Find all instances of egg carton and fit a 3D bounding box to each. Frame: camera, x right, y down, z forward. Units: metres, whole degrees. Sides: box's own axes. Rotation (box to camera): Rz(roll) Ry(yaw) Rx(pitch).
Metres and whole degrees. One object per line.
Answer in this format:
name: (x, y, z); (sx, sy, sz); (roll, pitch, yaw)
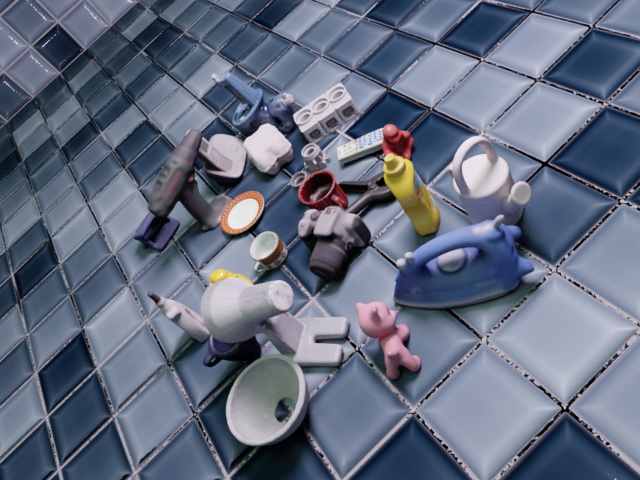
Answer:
egg carton: (-0.136, -0.237, 1.493); (0.107, 0.070, 0.150); (-41, 44, 1)

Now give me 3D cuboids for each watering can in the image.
watering can: (0.293, -0.102, 1.007); (0.172, 0.195, 0.101); (8, 62, 38)

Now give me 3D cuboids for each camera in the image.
camera: (0.011, 0.004, 1.184); (0.142, 0.101, 0.137); (4, 60, 36)

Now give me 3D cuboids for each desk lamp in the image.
desk lamp: (-0.084, 0.145, 1.059); (0.202, 0.214, 0.118); (-8, 54, 30)

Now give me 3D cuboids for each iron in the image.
iron: (0.221, 0.037, 0.987); (0.257, 0.142, 0.118); (-21, 48, 19)

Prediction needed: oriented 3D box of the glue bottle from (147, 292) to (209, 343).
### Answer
glue bottle: (-0.308, 0.157, 1.231); (0.037, 0.174, 0.077); (-46, 44, -5)

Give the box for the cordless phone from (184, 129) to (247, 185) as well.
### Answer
cordless phone: (-0.280, -0.247, 1.516); (0.094, 0.186, 0.147); (-17, 49, 23)

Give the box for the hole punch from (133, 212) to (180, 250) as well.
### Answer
hole punch: (-0.454, -0.037, 1.540); (0.100, 0.091, 0.109); (12, 65, 40)

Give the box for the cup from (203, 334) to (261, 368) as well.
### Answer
cup: (-0.170, 0.220, 1.145); (0.118, 0.095, 0.091); (-49, 45, -7)

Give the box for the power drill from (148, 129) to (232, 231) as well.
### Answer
power drill: (-0.317, -0.130, 1.434); (0.075, 0.209, 0.230); (19, 69, 42)

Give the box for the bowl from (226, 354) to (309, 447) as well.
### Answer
bowl: (-0.083, 0.299, 1.039); (0.167, 0.075, 0.167); (-18, 49, 22)

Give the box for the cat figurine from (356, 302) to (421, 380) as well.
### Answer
cat figurine: (0.110, 0.160, 0.984); (0.067, 0.118, 0.127); (-30, 45, 12)

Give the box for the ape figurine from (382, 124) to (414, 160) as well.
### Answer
ape figurine: (0.165, -0.215, 1.255); (0.078, 0.092, 0.076); (-42, 44, 0)

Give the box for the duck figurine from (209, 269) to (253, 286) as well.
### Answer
duck figurine: (-0.211, 0.097, 1.274); (0.104, 0.086, 0.077); (-6, 55, 31)

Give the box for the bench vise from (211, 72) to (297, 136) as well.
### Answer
bench vise: (-0.171, -0.378, 1.518); (0.207, 0.220, 0.121); (-20, 48, 20)
